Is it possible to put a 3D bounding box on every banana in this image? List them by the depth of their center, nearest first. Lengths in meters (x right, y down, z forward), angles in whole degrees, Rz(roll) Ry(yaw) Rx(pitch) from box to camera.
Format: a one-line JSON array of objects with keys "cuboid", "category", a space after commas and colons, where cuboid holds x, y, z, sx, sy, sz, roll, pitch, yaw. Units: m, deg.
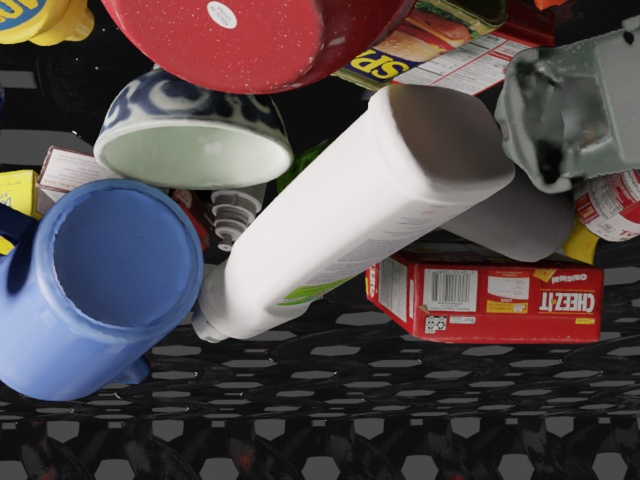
[{"cuboid": [0.258, -0.019, 0.942, 0.069, 0.037, 0.198, 16, 158, -4], "category": "banana"}]

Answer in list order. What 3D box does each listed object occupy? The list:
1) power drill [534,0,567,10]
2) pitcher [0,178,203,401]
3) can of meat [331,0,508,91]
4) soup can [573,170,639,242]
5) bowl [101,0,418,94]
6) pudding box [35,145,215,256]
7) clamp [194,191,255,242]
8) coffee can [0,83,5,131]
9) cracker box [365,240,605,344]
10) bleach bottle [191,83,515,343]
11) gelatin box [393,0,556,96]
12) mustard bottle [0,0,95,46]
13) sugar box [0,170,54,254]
[{"cuboid": [0.179, -0.151, 0.452, 0.188, 0.057, 0.184, -9, 159, 16], "category": "power drill"}, {"cuboid": [-0.176, 0.032, 0.761, 0.149, 0.145, 0.243, -6, 169, -25], "category": "pitcher"}, {"cuboid": [0.031, -0.124, 0.533, 0.101, 0.057, 0.084, 14, 156, -42], "category": "can of meat"}, {"cuboid": [0.245, -0.043, 0.813, 0.068, 0.068, 0.102, 2, 164, -13], "category": "soup can"}, {"cuboid": [-0.037, -0.114, 0.455, 0.162, 0.055, 0.162, 10, 145, 7], "category": "bowl"}, {"cuboid": [-0.146, -0.028, 0.815, 0.114, 0.039, 0.090, 11, 160, 18], "category": "pudding box"}, {"cuboid": [-0.090, -0.020, 0.912, 0.120, 0.039, 0.171, 1, 164, -1], "category": "clamp"}, {"cuboid": [-0.254, -0.033, 0.668, 0.103, 0.140, 0.103, -1, 164, -1], "category": "coffee can"}, {"cuboid": [0.141, 0.043, 0.977, 0.164, 0.072, 0.214, 1, -175, -8], "category": "cracker box"}, {"cuboid": [-0.004, 0.001, 0.653, 0.102, 0.068, 0.251, -4, 155, -47], "category": "bleach bottle"}, {"cuboid": [0.080, -0.114, 0.618, 0.073, 0.030, 0.089, 10, 160, -32], "category": "gelatin box"}, {"cuboid": [-0.166, -0.134, 0.473, 0.096, 0.058, 0.191, -10, 162, 24], "category": "mustard bottle"}, {"cuboid": [-0.243, -0.011, 0.924, 0.093, 0.048, 0.176, -6, 162, 16], "category": "sugar box"}]
